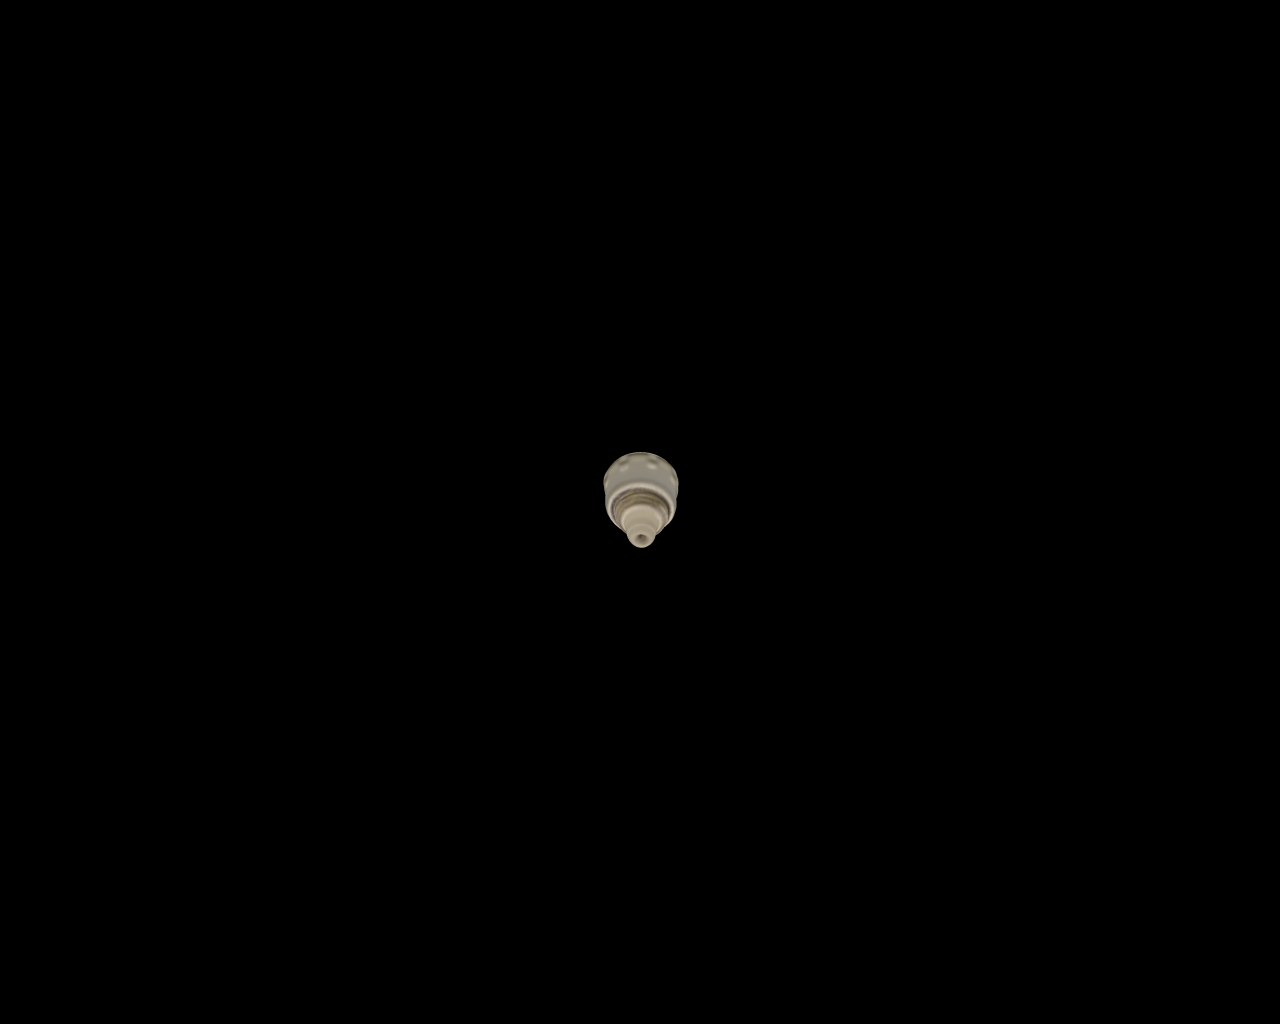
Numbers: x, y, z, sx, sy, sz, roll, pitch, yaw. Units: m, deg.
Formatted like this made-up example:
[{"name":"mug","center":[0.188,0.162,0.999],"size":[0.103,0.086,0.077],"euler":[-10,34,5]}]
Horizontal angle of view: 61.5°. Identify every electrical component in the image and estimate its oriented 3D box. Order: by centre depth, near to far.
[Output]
[{"name":"electrical component","center":[0.001,-0.003,0.650],"size":[0.048,0.048,0.062],"euler":[0,39,0]}]
